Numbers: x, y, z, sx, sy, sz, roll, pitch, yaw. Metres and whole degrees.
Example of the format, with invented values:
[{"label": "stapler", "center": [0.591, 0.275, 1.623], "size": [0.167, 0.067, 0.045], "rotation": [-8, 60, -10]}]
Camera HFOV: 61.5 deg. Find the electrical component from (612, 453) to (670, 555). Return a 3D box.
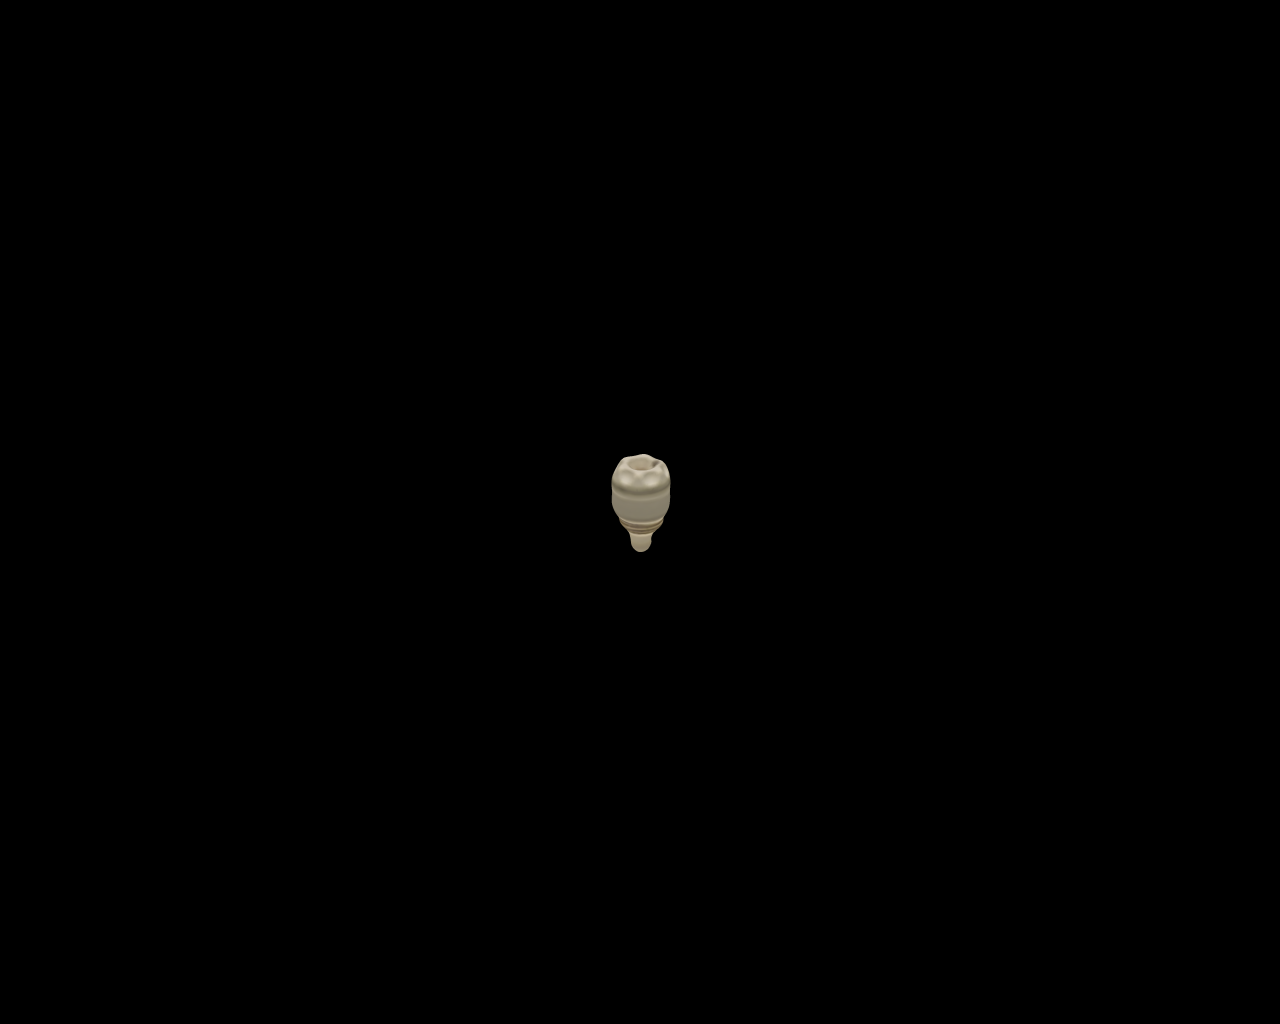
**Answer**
[{"label": "electrical component", "center": [0.001, -0.003, 0.650], "size": [0.035, 0.061, 0.035], "rotation": [0, 29, 0]}]
